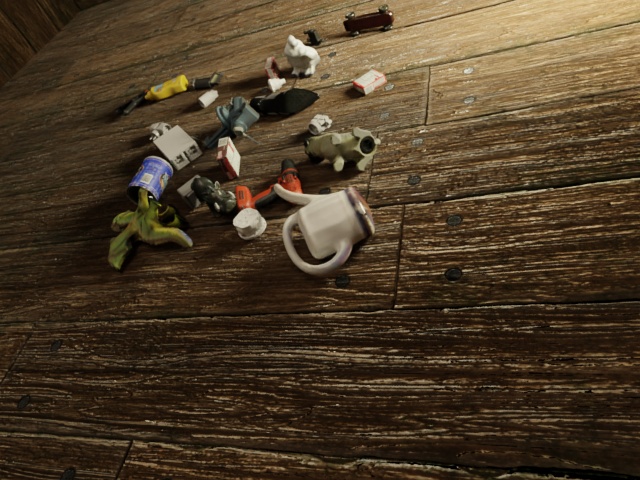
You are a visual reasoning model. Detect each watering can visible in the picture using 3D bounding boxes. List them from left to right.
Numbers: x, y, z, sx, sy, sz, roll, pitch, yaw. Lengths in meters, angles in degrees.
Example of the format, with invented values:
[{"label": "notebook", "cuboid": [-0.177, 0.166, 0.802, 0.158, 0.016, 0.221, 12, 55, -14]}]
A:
[{"label": "watering can", "cuboid": [0.004, -0.064, 1.275, 0.224, 0.102, 0.355, -24, 48, 2]}]

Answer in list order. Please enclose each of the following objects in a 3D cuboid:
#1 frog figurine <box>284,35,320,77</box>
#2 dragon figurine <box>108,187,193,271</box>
[{"label": "frog figurine", "cuboid": [-0.075, -0.689, 1.892, 0.124, 0.156, 0.139, -40, 44, -15]}, {"label": "dragon figurine", "cuboid": [-0.522, -0.006, 1.516, 0.243, 0.120, 0.417, -49, 42, 1]}]
